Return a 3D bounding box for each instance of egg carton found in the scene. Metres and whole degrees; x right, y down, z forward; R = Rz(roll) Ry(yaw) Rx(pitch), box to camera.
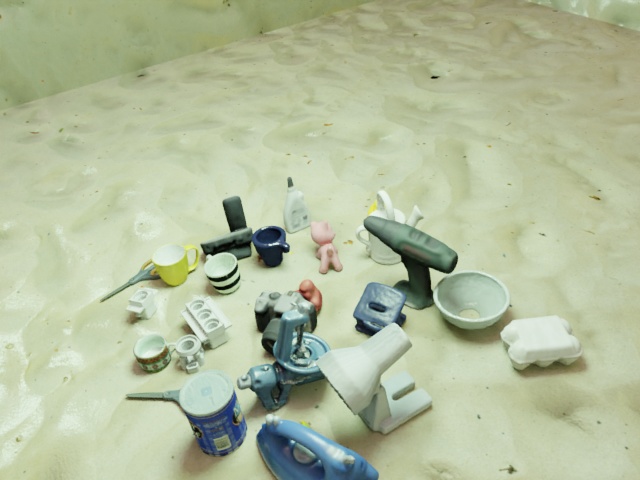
[{"bbox_3d":[0.460,0.215,1.195,0.150,0.069,0.107,-8,38,1],"label":"egg carton"}]

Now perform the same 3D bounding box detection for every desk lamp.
[{"bbox_3d":[0.102,0.263,1.082,0.203,0.214,0.117,-25,41,-20],"label":"desk lamp"}]

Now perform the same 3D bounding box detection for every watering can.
[{"bbox_3d":[0.178,-0.043,1.471,0.173,0.194,0.100,-27,42,-23],"label":"watering can"}]

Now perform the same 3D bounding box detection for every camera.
[{"bbox_3d":[-0.095,0.185,1.308,0.142,0.101,0.137,10,42,22],"label":"camera"}]

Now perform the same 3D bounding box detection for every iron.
[{"bbox_3d":[-0.029,0.375,1.023,0.257,0.142,0.119,19,46,30],"label":"iron"}]

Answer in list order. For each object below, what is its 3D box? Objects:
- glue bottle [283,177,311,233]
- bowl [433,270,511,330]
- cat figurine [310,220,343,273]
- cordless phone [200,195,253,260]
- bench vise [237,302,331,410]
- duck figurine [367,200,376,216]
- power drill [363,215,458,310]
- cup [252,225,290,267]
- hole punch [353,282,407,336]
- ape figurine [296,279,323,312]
[{"bbox_3d":[-0.072,-0.103,1.608,0.078,0.173,0.037,-23,40,-17],"label":"glue bottle"},{"bbox_3d":[0.342,0.148,1.297,0.167,0.075,0.167,-5,38,4],"label":"bowl"},{"bbox_3d":[0.014,0.005,1.501,0.067,0.118,0.127,-13,38,-6],"label":"cat figurine"},{"bbox_3d":[-0.260,-0.035,1.546,0.148,0.185,0.094,-20,40,-15],"label":"cordless phone"},{"bbox_3d":[-0.063,0.235,1.142,0.208,0.220,0.121,-36,46,-30],"label":"bench vise"},{"bbox_3d":[0.170,-0.079,1.605,0.077,0.086,0.104,-19,40,-14],"label":"duck figurine"},{"bbox_3d":[0.206,0.054,1.331,0.228,0.209,0.076,17,45,28],"label":"power drill"},{"bbox_3d":[-0.119,0.027,1.516,0.117,0.095,0.092,23,48,34],"label":"cup"},{"bbox_3d":[0.137,0.163,1.302,0.108,0.091,0.101,18,45,29],"label":"hole punch"},{"bbox_3d":[-0.030,0.132,1.370,0.076,0.092,0.077,-30,43,-25],"label":"ape figurine"}]
